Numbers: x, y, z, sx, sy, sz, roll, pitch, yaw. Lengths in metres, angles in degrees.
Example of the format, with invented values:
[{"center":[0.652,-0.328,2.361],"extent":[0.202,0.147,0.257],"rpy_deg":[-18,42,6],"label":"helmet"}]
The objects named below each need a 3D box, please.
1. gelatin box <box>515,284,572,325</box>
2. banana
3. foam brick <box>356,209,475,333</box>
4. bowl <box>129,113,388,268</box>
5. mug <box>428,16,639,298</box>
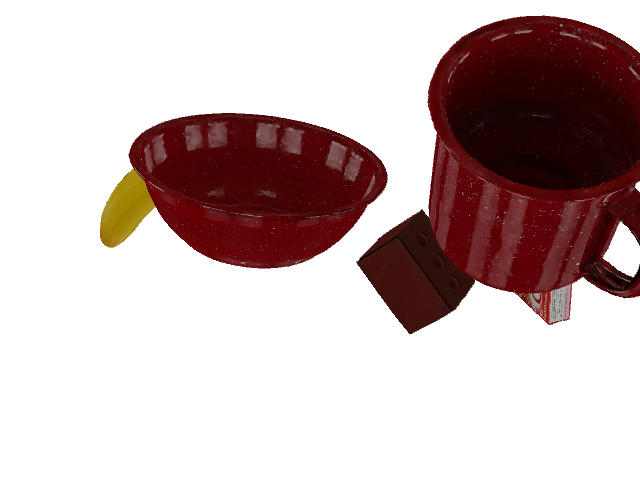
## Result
[{"center":[0.235,0.033,1.128],"extent":[0.030,0.089,0.073],"rpy_deg":[-12,29,-16],"label":"gelatin box"},{"center":[-0.124,-0.044,0.906],"extent":[0.198,0.069,0.037],"rpy_deg":[-15,16,29],"label":"banana"},{"center":[0.079,0.026,0.874],"extent":[0.051,0.078,0.052],"rpy_deg":[-33,6,37],"label":"foam brick"},{"center":[-0.040,-0.027,0.676],"extent":[0.162,0.055,0.162],"rpy_deg":[6,26,-3],"label":"bowl"},{"center":[0.096,-0.023,0.437],"extent":[0.093,0.117,0.081],"rpy_deg":[-34,-27,-20],"label":"mug"}]
